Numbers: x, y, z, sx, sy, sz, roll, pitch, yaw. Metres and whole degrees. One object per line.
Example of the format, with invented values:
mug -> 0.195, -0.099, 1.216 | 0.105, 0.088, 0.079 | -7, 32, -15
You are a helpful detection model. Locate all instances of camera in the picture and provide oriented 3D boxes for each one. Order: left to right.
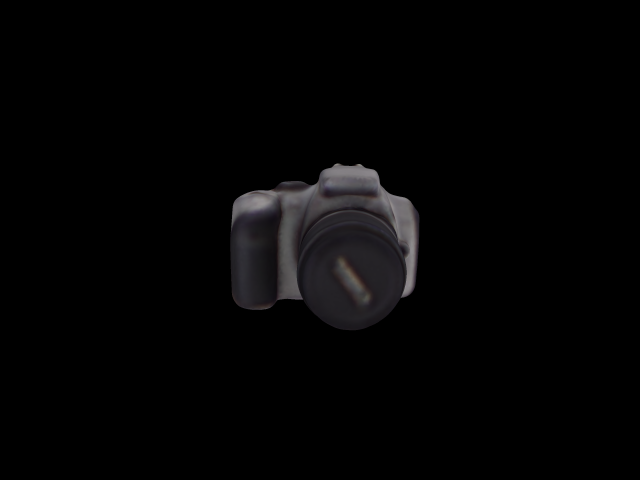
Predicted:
camera -> 0.004, 0.001, 0.400 | 0.143, 0.101, 0.137 | 0, 13, 0
